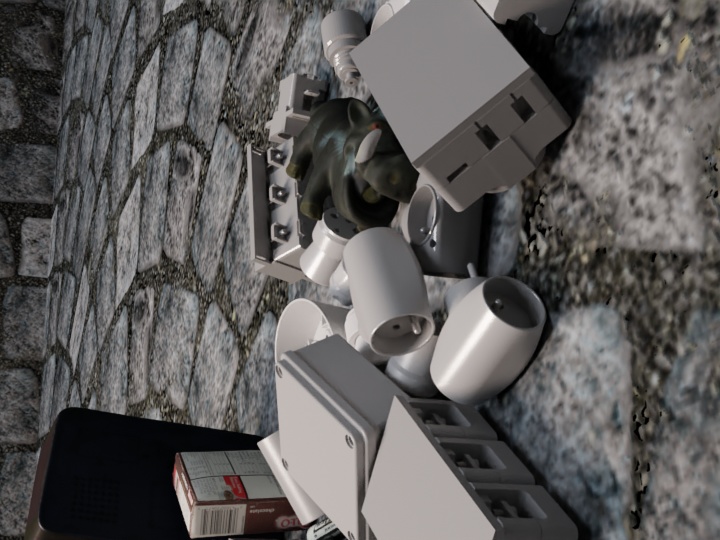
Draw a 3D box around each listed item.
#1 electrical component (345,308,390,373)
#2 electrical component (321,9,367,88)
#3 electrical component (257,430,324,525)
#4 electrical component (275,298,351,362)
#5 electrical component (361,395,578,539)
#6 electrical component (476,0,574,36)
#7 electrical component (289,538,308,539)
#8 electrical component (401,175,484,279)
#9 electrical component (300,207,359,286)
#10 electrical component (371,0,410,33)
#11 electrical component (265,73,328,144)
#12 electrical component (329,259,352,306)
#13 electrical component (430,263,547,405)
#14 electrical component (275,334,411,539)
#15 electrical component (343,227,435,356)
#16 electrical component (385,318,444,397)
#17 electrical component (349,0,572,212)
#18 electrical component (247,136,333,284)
[{"bbox_3d":[0.013,0.058,0.816,0.045,0.045,0.055,123,147,-46],"label":"electrical component"},{"bbox_3d":[-0.012,-0.195,0.955,0.040,0.040,0.078,126,143,-49],"label":"electrical component"},{"bbox_3d":[-0.044,0.165,0.904,0.077,0.043,0.079,60,-171,6],"label":"electrical component"},{"bbox_3d":[-0.027,0.075,0.878,0.099,0.064,0.099,-172,90,-67],"label":"electrical component"},{"bbox_3d":[0.064,0.151,0.648,0.150,0.062,0.089,-131,52,-60],"label":"electrical component"},{"bbox_3d":[0.108,-0.200,0.662,0.055,0.050,0.089,-114,38,-50],"label":"electrical component"},{"bbox_3d":[-0.053,0.264,0.850,0.064,0.099,0.099,-45,43,46],"label":"electrical component"},{"bbox_3d":[0.054,-0.034,0.748,0.079,0.044,0.077,175,101,-66],"label":"electrical component"},{"bbox_3d":[-0.022,-0.020,0.921,0.045,0.045,0.055,-106,32,-43],"label":"electrical component"},{"bbox_3d":[0.040,-0.167,0.820,0.079,0.044,0.077,-105,32,-41],"label":"electrical component"},{"bbox_3d":[-0.058,-0.156,1.052,0.081,0.042,0.063,172,108,-66],"label":"electrical component"},{"bbox_3d":[0.000,0.000,0.878,0.061,0.035,0.035,-57,34,38],"label":"electrical component"},{"bbox_3d":[0.075,0.031,0.680,0.077,0.043,0.079,119,149,-41],"label":"electrical component"},{"bbox_3d":[-0.008,0.120,0.766,0.109,0.056,0.108,38,139,44],"label":"electrical component"},{"bbox_3d":[0.018,0.026,0.720,0.079,0.043,0.077,93,164,-48],"label":"electrical component"},{"bbox_3d":[0.044,0.059,0.753,0.046,0.040,0.040,-69,26,18],"label":"electrical component"},{"bbox_3d":[0.063,-0.116,0.697,0.089,0.062,0.150,-38,38,12],"label":"electrical component"},{"bbox_3d":[-0.063,-0.058,1.001,0.063,0.079,0.121,-27,56,37],"label":"electrical component"}]
